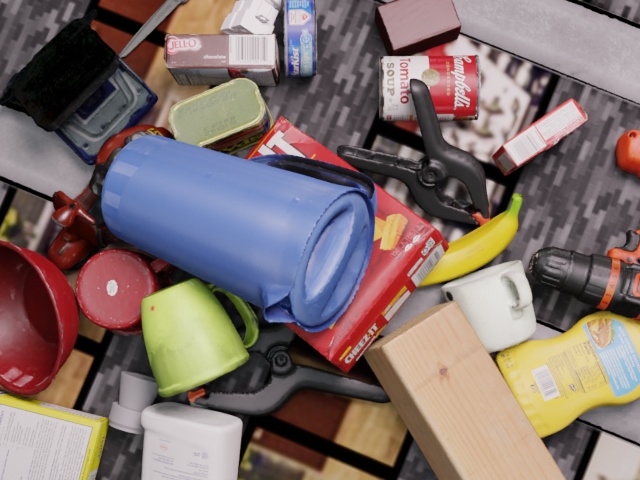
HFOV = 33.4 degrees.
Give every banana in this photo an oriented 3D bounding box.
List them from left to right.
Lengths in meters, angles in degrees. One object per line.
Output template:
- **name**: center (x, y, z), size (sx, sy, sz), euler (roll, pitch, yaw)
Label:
- **banana**: center (0.121, 0.013, 1.094), size (0.198, 0.037, 0.069), euler (-23, 116, 7)

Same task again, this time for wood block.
- **wood block**: center (0.140, 0.173, 1.053), size (0.090, 0.090, 0.206), euler (-30, 88, -15)

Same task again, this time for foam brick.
- **foam brick**: center (0.102, -0.228, 1.118), size (0.078, 0.053, 0.051), euler (-19, 85, -1)

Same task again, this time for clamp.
- **clamp**: center (-0.032, 0.130, 1.095), size (0.210, 0.036, 0.164), euler (-29, 85, -8)
- **clamp**: center (0.103, -0.072, 1.096), size (0.120, 0.039, 0.171), euler (-30, 109, 31)

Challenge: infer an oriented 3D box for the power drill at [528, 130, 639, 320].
- **power drill**: center (0.317, -0.013, 1.073), size (0.184, 0.057, 0.187), euler (18, 73, 3)

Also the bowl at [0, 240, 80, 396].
- **bowl**: center (-0.295, 0.073, 1.081), size (0.162, 0.055, 0.162), euler (11, 109, 36)

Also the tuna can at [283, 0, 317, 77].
- **tuna can**: center (-0.021, -0.212, 1.104), size (0.033, 0.086, 0.086), euler (-1, 85, -1)

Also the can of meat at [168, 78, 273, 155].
- **can of meat**: center (-0.102, -0.122, 1.099), size (0.102, 0.084, 0.057), euler (-23, 85, -1)

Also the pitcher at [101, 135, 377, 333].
- **pitcher**: center (-0.074, -0.022, 0.991), size (0.243, 0.149, 0.145), euler (21, 96, 27)

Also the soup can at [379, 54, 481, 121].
- **soup can**: center (0.112, -0.157, 1.105), size (0.102, 0.068, 0.068), euler (0, 85, 3)

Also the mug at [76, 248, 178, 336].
- **mug**: center (-0.190, 0.046, 1.089), size (0.117, 0.081, 0.093), euler (-28, 85, -1)

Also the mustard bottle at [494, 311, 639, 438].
- **mustard bottle**: center (0.281, 0.125, 1.082), size (0.191, 0.058, 0.096), euler (-22, 75, 0)

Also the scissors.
- **scissors**: center (-0.128, -0.262, 1.138), size (0.096, 0.016, 0.202), euler (29, 87, 20)

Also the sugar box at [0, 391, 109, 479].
- **sugar box**: center (-0.315, 0.208, 1.099), size (0.176, 0.048, 0.093), euler (14, 86, 6)

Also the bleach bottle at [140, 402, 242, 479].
- **bleach bottle**: center (-0.141, 0.297, 1.070), size (0.103, 0.068, 0.251), euler (9, 95, 21)

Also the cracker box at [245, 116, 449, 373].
- **cracker box**: center (-0.007, 0.001, 1.060), size (0.214, 0.072, 0.164), euler (38, 86, 25)

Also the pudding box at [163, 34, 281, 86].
- **pudding box**: center (-0.099, -0.185, 1.101), size (0.113, 0.090, 0.039), euler (2, 87, 1)

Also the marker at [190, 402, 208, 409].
- **marker**: center (-0.120, 0.194, 1.107), size (0.020, 0.020, 0.121), euler (-15, 85, 0)

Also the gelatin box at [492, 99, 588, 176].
- **gelatin box**: center (0.225, -0.104, 1.095), size (0.089, 0.073, 0.030), euler (-34, 86, -2)
